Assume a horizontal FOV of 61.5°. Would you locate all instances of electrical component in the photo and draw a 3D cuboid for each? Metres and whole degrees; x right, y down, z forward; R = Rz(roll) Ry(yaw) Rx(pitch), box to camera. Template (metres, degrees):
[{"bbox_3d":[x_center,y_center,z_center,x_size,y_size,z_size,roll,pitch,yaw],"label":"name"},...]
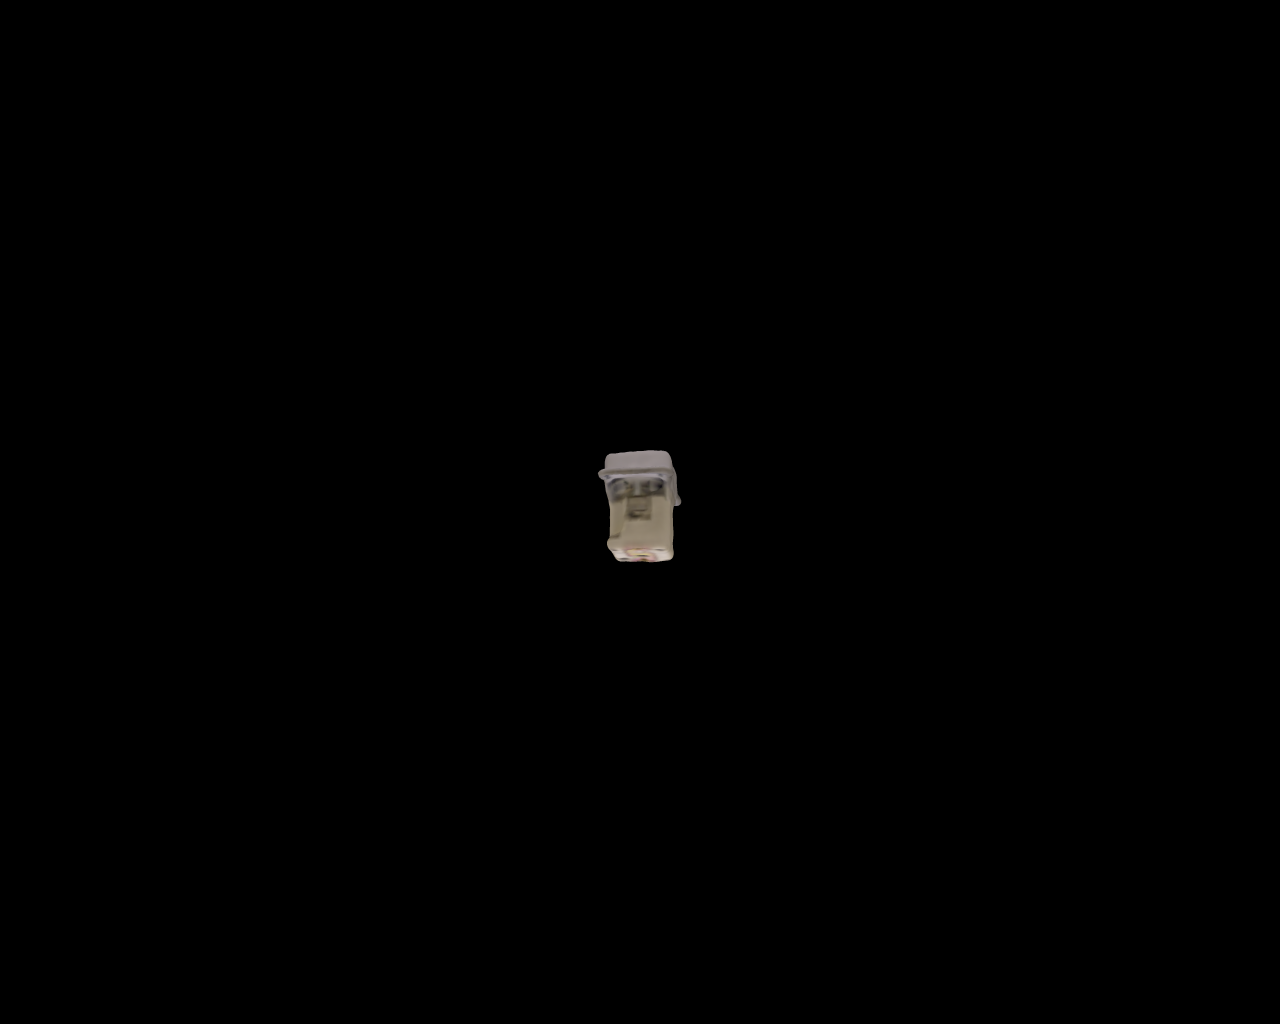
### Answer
[{"bbox_3d":[0.001,-0.003,0.650,0.042,0.064,0.081,-2,-14,7],"label":"electrical component"}]
